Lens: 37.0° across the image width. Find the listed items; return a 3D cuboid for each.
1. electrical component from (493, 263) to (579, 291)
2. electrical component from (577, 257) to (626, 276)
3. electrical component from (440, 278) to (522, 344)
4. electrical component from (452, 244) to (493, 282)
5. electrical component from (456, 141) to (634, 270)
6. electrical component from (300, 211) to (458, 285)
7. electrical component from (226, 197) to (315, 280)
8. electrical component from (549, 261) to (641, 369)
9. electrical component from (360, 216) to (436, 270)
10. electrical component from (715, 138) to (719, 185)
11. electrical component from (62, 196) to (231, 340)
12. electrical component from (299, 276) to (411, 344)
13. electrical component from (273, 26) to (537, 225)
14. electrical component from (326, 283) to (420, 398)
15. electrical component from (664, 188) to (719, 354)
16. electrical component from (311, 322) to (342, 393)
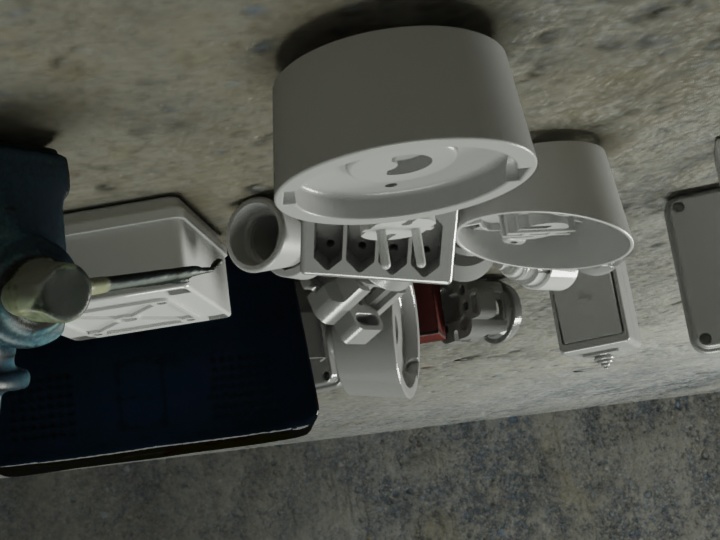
[{"bbox_3d":[0.133,-0.005,0.826,0.078,0.040,0.040,3,164,-39],"label":"electrical component"},{"bbox_3d":[0.173,-0.017,0.792,0.043,0.043,0.062,-8,169,1],"label":"electrical component"},{"bbox_3d":[0.106,0.037,0.961,0.057,0.058,0.078,3,163,-31],"label":"electrical component"},{"bbox_3d":[0.069,-0.021,0.705,0.043,0.043,0.081,-9,167,3],"label":"electrical component"},{"bbox_3d":[0.102,-0.034,0.619,0.099,0.064,0.099,-8,168,-2],"label":"electrical component"},{"bbox_3d":[0.012,-0.031,0.608,0.083,0.047,0.075,4,-155,3],"label":"electrical component"},{"bbox_3d":[-0.046,-0.018,0.645,0.045,0.045,0.055,-16,166,32],"label":"electrical component"},{"bbox_3d":[0.201,0.037,0.924,0.062,0.096,0.061,-14,165,22],"label":"electrical component"},{"bbox_3d":[0.016,-0.037,0.526,0.083,0.075,0.047,-3,167,-23],"label":"electrical component"},{"bbox_3d":[0.262,-0.046,0.641,0.083,0.075,0.047,-11,167,15],"label":"electrical component"},{"bbox_3d":[-0.143,0.003,0.651,0.109,0.056,0.108,-9,167,5],"label":"electrical component"},{"bbox_3d":[0.000,0.000,0.701,0.058,0.078,0.057,5,141,-46],"label":"electrical component"},{"bbox_3d":[0.015,-0.063,0.445,0.108,0.060,0.108,-7,167,-2],"label":"electrical component"},{"bbox_3d":[0.007,0.048,0.842,0.060,0.108,0.108,-5,169,13],"label":"electrical component"},{"bbox_3d":[0.264,0.000,0.761,0.078,0.113,0.057,-11,170,14],"label":"electrical component"},{"bbox_3d":[-0.054,0.075,0.981,0.113,0.078,0.057,-17,168,34],"label":"electrical component"}]
